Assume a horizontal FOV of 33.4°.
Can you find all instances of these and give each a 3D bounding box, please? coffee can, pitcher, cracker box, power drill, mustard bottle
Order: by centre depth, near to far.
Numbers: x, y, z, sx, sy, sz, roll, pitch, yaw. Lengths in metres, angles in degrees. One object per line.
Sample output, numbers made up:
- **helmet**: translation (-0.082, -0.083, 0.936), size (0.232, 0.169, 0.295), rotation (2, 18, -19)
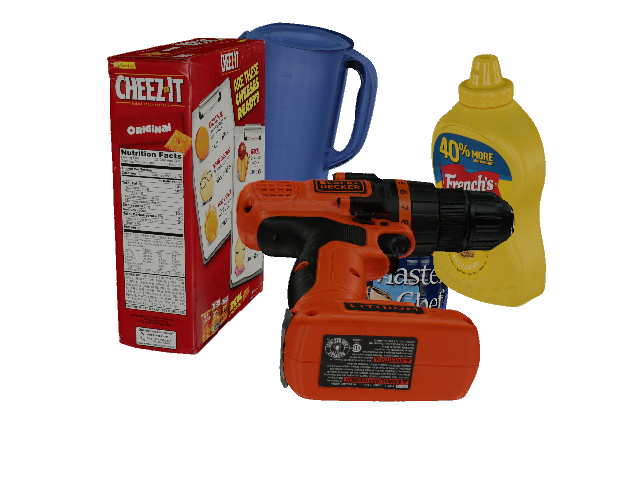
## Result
- **power drill**: translation (0.042, 0.020, 0.644), size (0.184, 0.057, 0.187), rotation (0, 29, -4)
- **cracker box**: translation (-0.098, -0.041, 0.817), size (0.072, 0.214, 0.164), rotation (4, 16, 14)
- **mustard bottle**: translation (0.129, -0.049, 0.827), size (0.058, 0.192, 0.096), rotation (-22, 30, -34)
- **coffee can**: translation (0.073, 0.040, 1.030), size (0.103, 0.140, 0.103), rotation (4, 11, -1)
- **pitcher**: translation (-0.028, -0.144, 1.347), size (0.144, 0.243, 0.149), rotation (-3, 26, -23)
